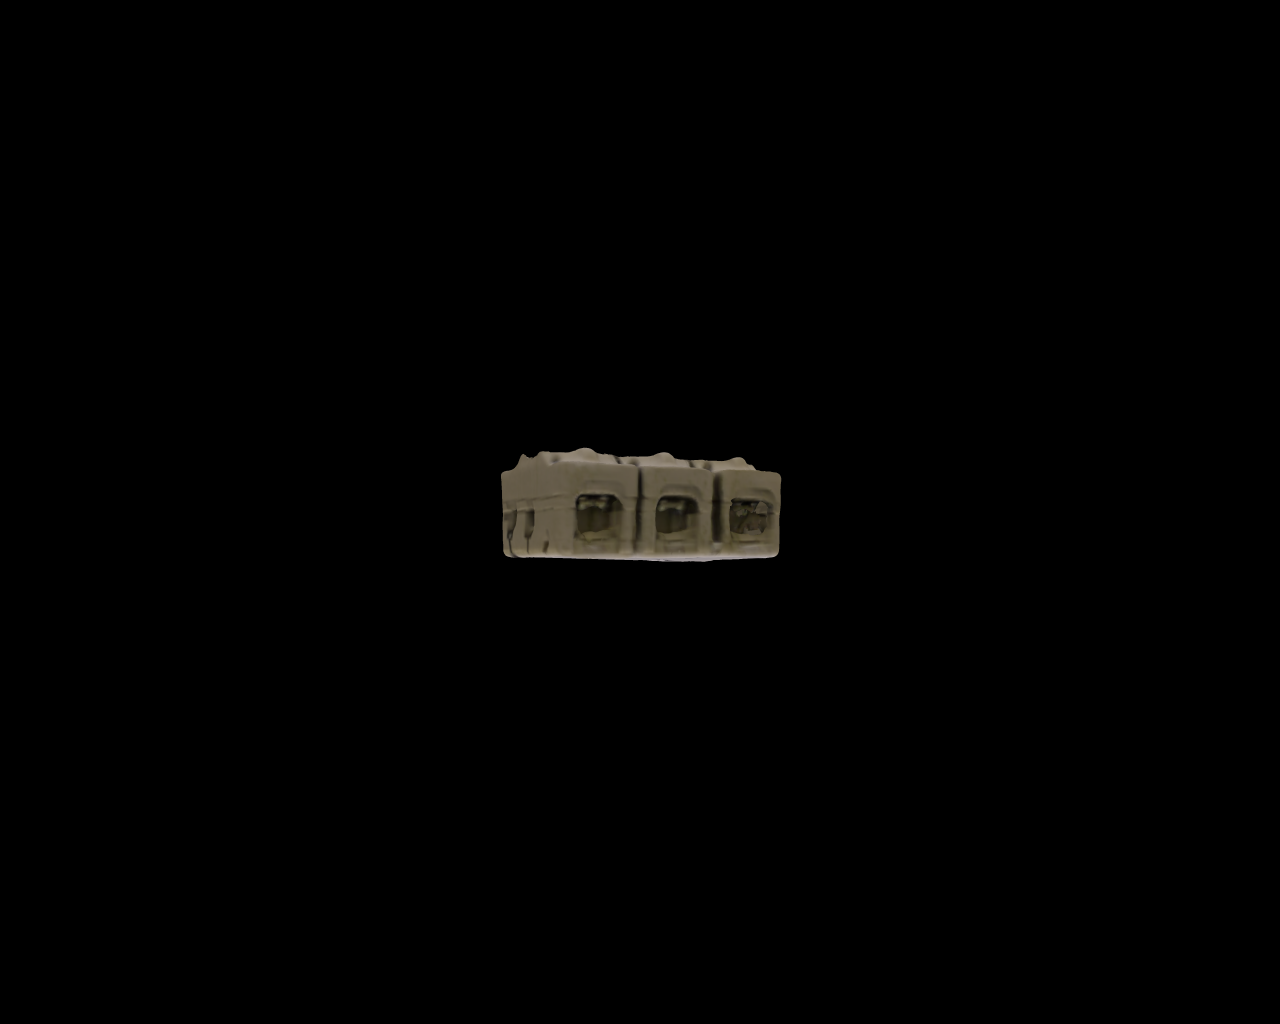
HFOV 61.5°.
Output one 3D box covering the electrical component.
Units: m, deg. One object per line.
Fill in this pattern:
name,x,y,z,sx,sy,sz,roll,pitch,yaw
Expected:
electrical component,0.001,-0.003,0.650,0.150,0.061,0.089,2,-3,-31
